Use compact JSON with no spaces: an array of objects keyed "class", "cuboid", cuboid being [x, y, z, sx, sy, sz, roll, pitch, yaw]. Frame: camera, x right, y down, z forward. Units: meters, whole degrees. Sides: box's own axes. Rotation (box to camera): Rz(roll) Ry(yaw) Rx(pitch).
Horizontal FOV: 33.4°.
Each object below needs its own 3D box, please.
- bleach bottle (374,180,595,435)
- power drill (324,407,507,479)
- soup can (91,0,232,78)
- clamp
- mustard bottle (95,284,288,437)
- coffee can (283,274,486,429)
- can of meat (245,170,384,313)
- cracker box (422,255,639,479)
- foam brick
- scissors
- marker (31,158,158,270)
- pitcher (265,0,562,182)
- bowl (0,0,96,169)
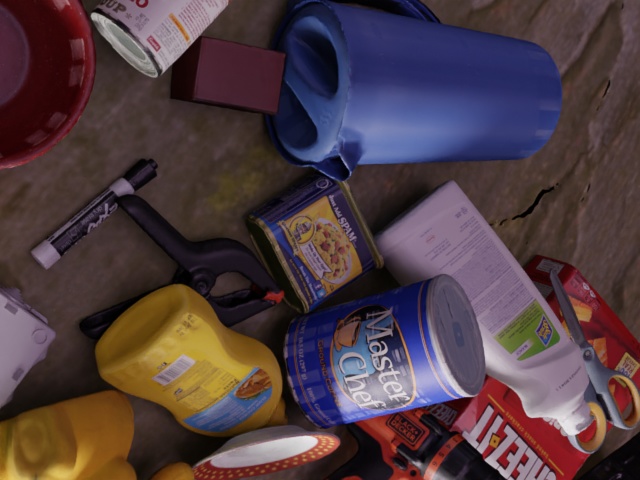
[{"class":"bleach bottle","cuboid":[0.154,0.073,0.958,0.102,0.068,0.251,-38,91,-18]},{"class":"power drill","cuboid":[0.058,0.238,0.937,0.187,0.185,0.057,-50,152,-7]},{"class":"soup can","cuboid":[-0.109,-0.177,0.781,0.102,0.069,0.068,-49,117,-12]},{"class":"clamp","cuboid":[-0.113,0.041,0.876,0.171,0.039,0.120,22,104,-32]},{"class":"mustard bottle","cuboid":[-0.087,0.114,0.875,0.096,0.058,0.191,-38,133,11]},{"class":"coffee can","cuboid":[0.055,0.095,0.898,0.102,0.140,0.103,42,39,-47]},{"class":"can of meat","cuboid":[-0.006,0.001,0.915,0.083,0.058,0.102,-33,112,-17]},{"class":"cracker box","cuboid":[0.214,0.149,1.051,0.213,0.072,0.164,-50,117,-12]},{"class":"foam brick","cuboid":[-0.074,-0.132,0.857,0.078,0.053,0.051,7,96,-29]},{"class":"scissors","cuboid":[0.242,0.125,1.010,0.096,0.016,0.201,-49,117,-11]},{"class":"marker","cuboid":[-0.175,-0.023,0.841,0.121,0.020,0.020,-43,116,-16]},{"class":"pitcher","cuboid":[0.082,-0.135,0.908,0.242,0.145,0.149,-1,111,-32]},{"class":"bowl","cuboid":[-0.246,-0.132,0.762,0.161,0.055,0.162,-5,101,-27]}]
